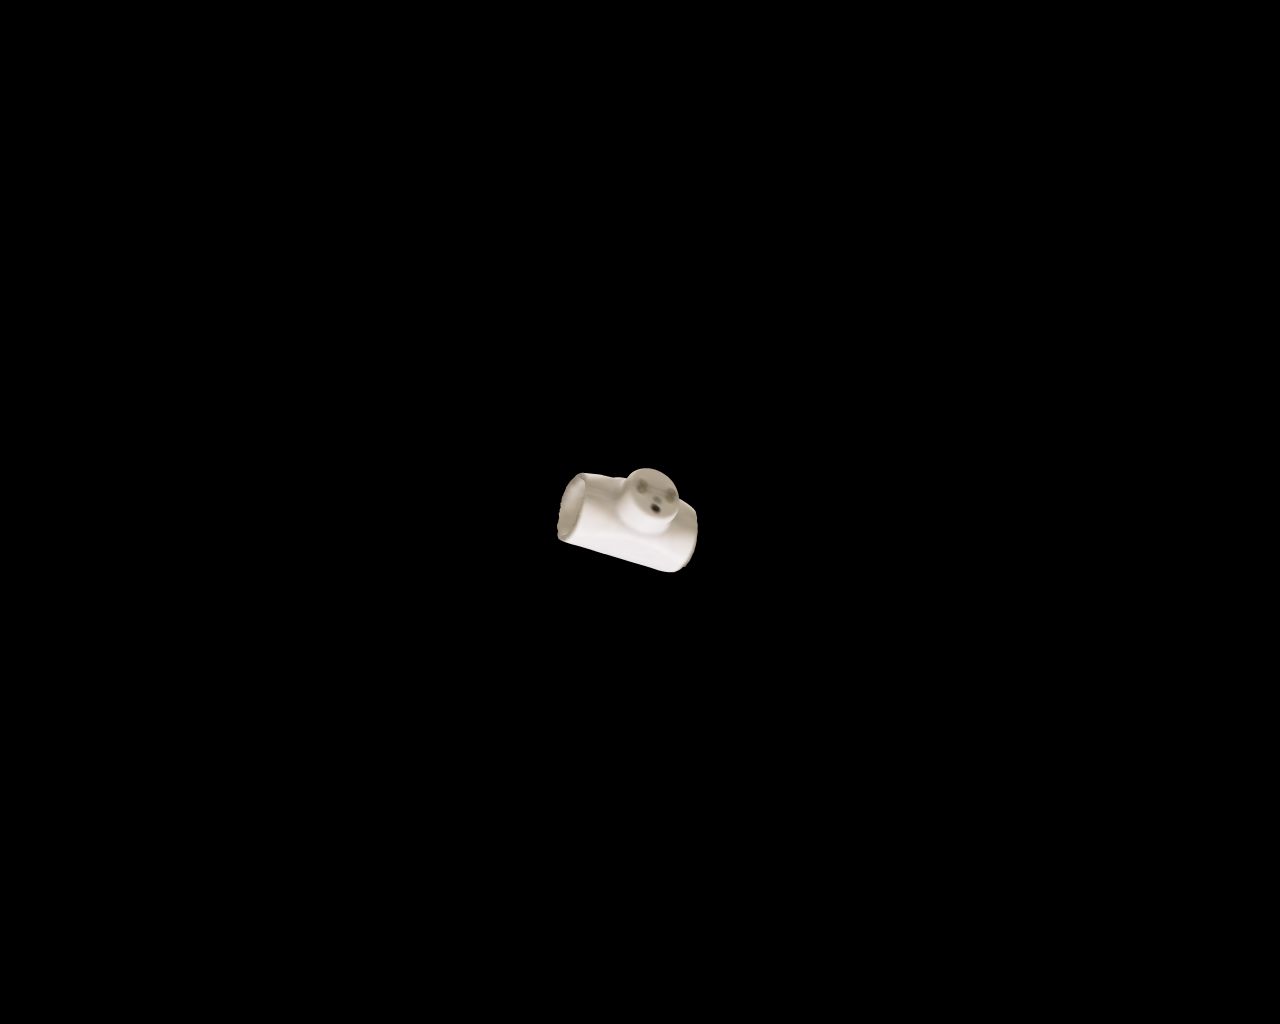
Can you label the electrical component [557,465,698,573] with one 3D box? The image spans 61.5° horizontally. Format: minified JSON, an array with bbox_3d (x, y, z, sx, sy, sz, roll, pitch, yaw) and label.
[{"bbox_3d":[0.001,-0.003,0.650,0.077,0.044,0.079,17,-40,-22],"label":"electrical component"}]
